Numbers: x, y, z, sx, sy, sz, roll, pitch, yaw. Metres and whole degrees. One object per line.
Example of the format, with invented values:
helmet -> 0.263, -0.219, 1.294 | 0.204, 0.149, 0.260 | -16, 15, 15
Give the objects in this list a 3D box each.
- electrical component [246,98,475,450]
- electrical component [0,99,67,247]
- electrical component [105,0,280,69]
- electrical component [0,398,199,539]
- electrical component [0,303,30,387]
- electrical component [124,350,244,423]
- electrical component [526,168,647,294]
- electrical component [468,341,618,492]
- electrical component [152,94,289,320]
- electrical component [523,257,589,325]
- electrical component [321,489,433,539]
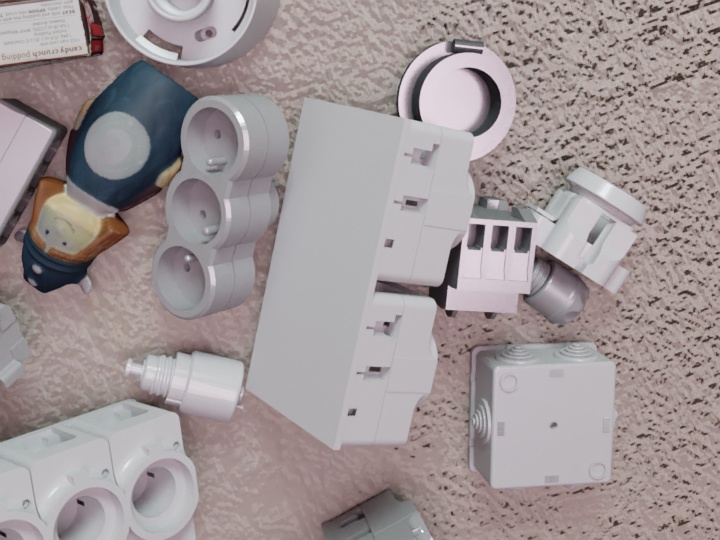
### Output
electrical component -> 0.000, 0.000, 0.642 | 0.060, 0.105, 0.186 | 6, 100, -35
electrical component -> -0.227, -0.065, 0.629 | 0.076, 0.047, 0.083 | 30, 94, -10
electrical component -> -0.100, -0.168, 0.636 | 0.099, 0.064, 0.099 | 1, 105, 3
electrical component -> -0.174, 0.143, 0.629 | 0.150, 0.062, 0.089 | -16, 106, -43
electrical component -> -0.250, 0.064, 0.602 | 0.063, 0.121, 0.078 | 12, 133, 28
electrical component -> -0.109, 0.070, 0.677 | 0.078, 0.040, 0.040 | 15, 97, -12
electrical component -> 0.148, -0.029, 0.695 | 0.078, 0.058, 0.057 | 31, 97, -13
electrical component -> 0.122, 0.097, 0.717 | 0.100, 0.048, 0.099 | -1, 100, -10
electrical component -> -0.075, -0.040, 0.654 | 0.052, 0.074, 0.138 | 28, 114, 27
electrical component -> 0.119, 0.008, 0.708 | 0.061, 0.035, 0.035 | 35, 93, -11
electrical component -> 0.041, 0.230, 0.706 | 0.062, 0.089, 0.150 | -28, 103, -4
